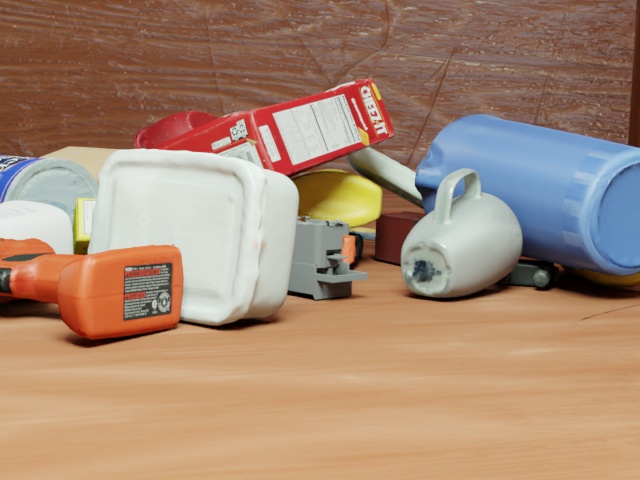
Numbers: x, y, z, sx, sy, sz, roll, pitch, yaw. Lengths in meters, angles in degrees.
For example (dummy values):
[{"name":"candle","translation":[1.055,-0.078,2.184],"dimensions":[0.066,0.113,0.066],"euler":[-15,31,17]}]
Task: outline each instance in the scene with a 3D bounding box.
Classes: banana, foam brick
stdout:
[{"name":"banana","translation":[0.267,0.023,1.030],"dimensions":[0.069,0.037,0.198],"euler":[20,4,-10]},{"name":"foam brick","translation":[0.098,0.000,1.110],"dimensions":[0.052,0.051,0.078],"euler":[-2,7,-27]}]

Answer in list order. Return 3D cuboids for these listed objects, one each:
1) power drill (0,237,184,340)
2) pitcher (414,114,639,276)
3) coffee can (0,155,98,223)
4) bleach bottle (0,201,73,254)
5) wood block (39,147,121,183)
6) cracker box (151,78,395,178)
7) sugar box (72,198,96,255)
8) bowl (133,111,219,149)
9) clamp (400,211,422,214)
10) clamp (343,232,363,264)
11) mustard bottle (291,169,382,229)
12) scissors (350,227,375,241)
[{"name":"power drill","translation":[-0.200,0.027,0.707],"dimensions":[0.188,0.057,0.184],"euler":[5,7,31]},{"name":"pitcher","translation":[0.217,-0.042,0.985],"dimensions":[0.149,0.145,0.243],"euler":[-42,25,-14]},{"name":"coffee can","translation":[-0.287,-0.030,1.022],"dimensions":[0.102,0.103,0.141],"euler":[-4,8,-43]},{"name":"bleach bottle","translation":[-0.316,0.013,0.808],"dimensions":[0.103,0.068,0.250],"euler":[6,9,41]},{"name":"wood block","translation":[-0.233,-0.040,1.112],"dimensions":[0.090,0.090,0.207],"euler":[-26,23,-39]},{"name":"cracker box","translation":[-0.054,-0.088,1.024],"dimensions":[0.164,0.072,0.213],"euler":[-17,5,37]},{"name":"sugar box","translation":[-0.130,-0.001,0.949],"dimensions":[0.176,0.048,0.093],"euler":[2,-20,-15]},{"name":"bowl","translation":[-0.120,-0.092,1.165],"dimensions":[0.162,0.055,0.162],"euler":[31,23,-15]},{"name":"clamp","translation":[0.180,-0.012,1.312],"dimensions":[0.120,0.039,0.172],"euler":[-3,7,-37]},{"name":"clamp","translation":[-0.007,0.001,1.133],"dimensions":[0.164,0.036,0.210],"euler":[-1,5,-32]},{"name":"mustard bottle","translation":[0.014,-0.047,1.142],"dimensions":[0.096,0.058,0.191],"euler":[3,5,0]},{"name":"scissors","translation":[0.019,-0.012,1.386],"dimensions":[0.096,0.016,0.202],"euler":[2,6,-14]}]
